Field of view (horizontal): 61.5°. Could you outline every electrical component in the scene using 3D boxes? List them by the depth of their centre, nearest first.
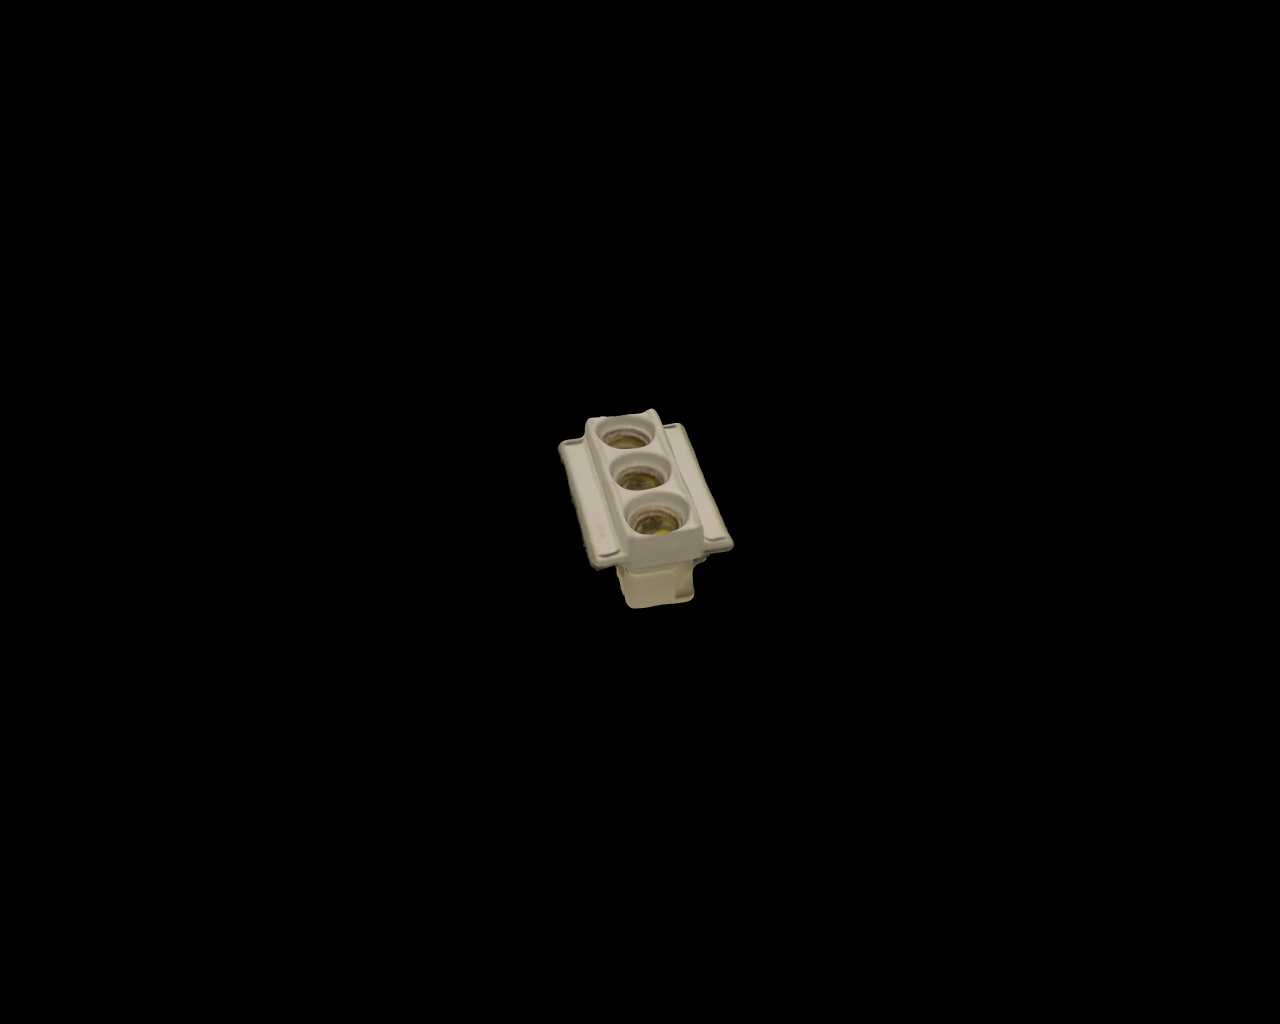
[{"bbox_3d":[0.001,-0.003,0.650,0.079,0.063,0.121,-8,40,-10],"label":"electrical component"}]
